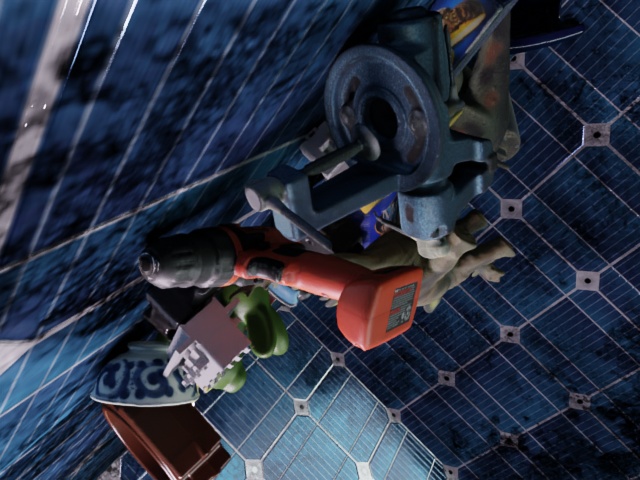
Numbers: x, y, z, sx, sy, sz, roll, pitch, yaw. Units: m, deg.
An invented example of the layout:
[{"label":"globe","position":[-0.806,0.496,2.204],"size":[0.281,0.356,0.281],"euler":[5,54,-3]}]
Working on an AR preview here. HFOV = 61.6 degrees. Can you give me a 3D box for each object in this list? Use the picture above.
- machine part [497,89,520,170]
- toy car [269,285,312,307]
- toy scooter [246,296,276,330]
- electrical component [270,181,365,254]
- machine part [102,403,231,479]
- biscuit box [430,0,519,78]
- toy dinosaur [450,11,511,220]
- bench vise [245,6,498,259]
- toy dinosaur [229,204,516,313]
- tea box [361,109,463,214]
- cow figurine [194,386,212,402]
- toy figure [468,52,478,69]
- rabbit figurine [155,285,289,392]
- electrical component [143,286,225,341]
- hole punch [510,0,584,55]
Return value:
[{"label":"machine part","position":[0.264,-0.204,0.848],"size":[0.079,0.079,0.243],"euler":[130,-27,-49]},{"label":"toy car","position":[-0.052,0.027,0.889],"size":[0.103,0.109,0.161],"euler":[-12,-141,56]},{"label":"toy scooter","position":[-0.109,0.093,1.036],"size":[0.184,0.075,0.135],"euler":[-47,178,-30]},{"label":"electrical component","position":[-0.002,-0.002,0.753],"size":[0.058,0.134,0.115],"euler":[-42,174,-25]},{"label":"machine part","position":[-0.243,0.298,0.827],"size":[0.087,0.201,0.201],"euler":[-40,174,-35]},{"label":"biscuit box","position":[0.128,-0.202,0.590],"size":[0.063,0.059,0.202],"euler":[-43,175,-37]},{"label":"toy dinosaur","position":[0.181,-0.149,0.733],"size":[0.131,0.192,0.404],"euler":[-45,178,-28]},{"label":"bench vise","position":[0.045,-0.059,0.438],"size":[0.240,0.129,0.223],"euler":[-31,134,-32]},{"label":"toy dinosaur","position":[0.105,0.039,0.688],"size":[0.471,0.105,0.198],"euler":[11,124,-44]},{"label":"tea box","position":[0.071,-0.116,0.615],"size":[0.068,0.098,0.169],"euler":[-43,177,-32]},{"label":"cow figurine","position":[-0.220,0.189,0.873],"size":[0.068,0.098,0.167],"euler":[-36,152,-36]},{"label":"toy figure","position":[0.251,-0.304,0.837],"size":[0.154,0.064,0.057],"euler":[-48,141,-41]},{"label":"rabbit figurine","position":[-0.122,0.110,0.725],"size":[0.170,0.159,0.121],"euler":[-61,165,4]},{"label":"electrical component","position":[-0.136,0.053,0.547],"size":[0.075,0.048,0.119],"euler":[-43,175,-29]},{"label":"hole punch","position":[0.272,-0.283,0.712],"size":[0.142,0.092,0.115],"euler":[-15,173,3]}]
